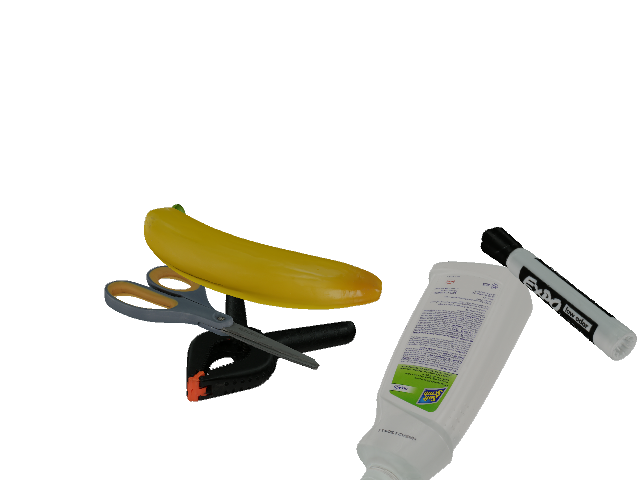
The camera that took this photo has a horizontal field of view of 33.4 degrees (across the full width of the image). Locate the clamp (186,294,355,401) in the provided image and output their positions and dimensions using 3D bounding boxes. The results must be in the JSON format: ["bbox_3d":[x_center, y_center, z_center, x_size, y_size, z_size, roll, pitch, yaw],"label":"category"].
[{"bbox_3d":[-0.067,0.112,1.134,0.165,0.036,0.209,15,29,18],"label":"clamp"}]

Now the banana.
[{"bbox_3d":[-0.054,0.008,0.695,0.198,0.037,0.069,22,37,37],"label":"banana"}]

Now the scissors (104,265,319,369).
[{"bbox_3d":[-0.085,0.061,0.910,0.202,0.016,0.096,14,26,12],"label":"scissors"}]

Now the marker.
[{"bbox_3d":[0.133,0.027,0.617,0.020,0.020,0.121,0,30,-36],"label":"marker"}]

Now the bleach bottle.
[{"bbox_3d":[0.094,0.123,0.922,0.103,0.068,0.250,3,41,37],"label":"bleach bottle"}]
